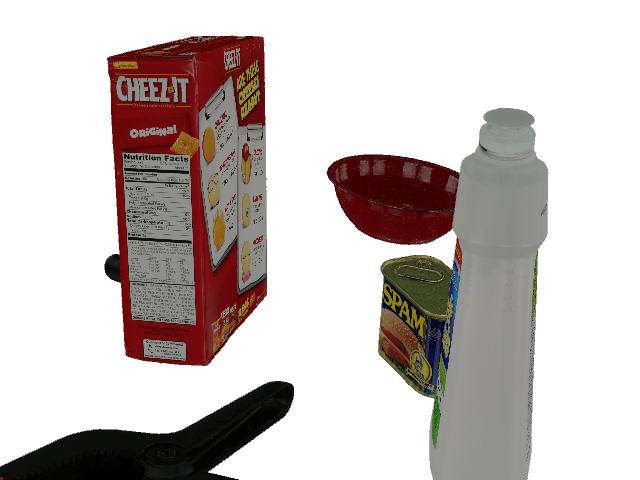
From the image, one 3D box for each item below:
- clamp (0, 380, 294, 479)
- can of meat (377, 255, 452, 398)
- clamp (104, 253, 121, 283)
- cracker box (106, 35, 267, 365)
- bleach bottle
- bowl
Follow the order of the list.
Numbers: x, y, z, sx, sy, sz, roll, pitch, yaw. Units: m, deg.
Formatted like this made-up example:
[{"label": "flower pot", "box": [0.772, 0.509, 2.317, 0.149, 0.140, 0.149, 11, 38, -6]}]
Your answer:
[{"label": "clamp", "box": [-0.082, 0.126, 0.584, 0.209, 0.036, 0.165, -1, 20, -15]}, {"label": "can of meat", "box": [0.090, 0.072, 0.893, 0.057, 0.084, 0.102, -10, 29, -24]}, {"label": "clamp", "box": [-0.112, 0.042, 0.992, 0.120, 0.039, 0.172, -16, 30, -33]}, {"label": "cracker box", "box": [-0.092, -0.037, 0.785, 0.072, 0.214, 0.164, 3, 15, 12]}, {"label": "bleach bottle", "box": [0.106, 0.037, 0.660, 0.068, 0.251, 0.102, 4, 30, 7]}, {"label": "bowl", "box": [0.084, -0.038, 1.118, 0.162, 0.055, 0.162, 6, 23, -3]}]
